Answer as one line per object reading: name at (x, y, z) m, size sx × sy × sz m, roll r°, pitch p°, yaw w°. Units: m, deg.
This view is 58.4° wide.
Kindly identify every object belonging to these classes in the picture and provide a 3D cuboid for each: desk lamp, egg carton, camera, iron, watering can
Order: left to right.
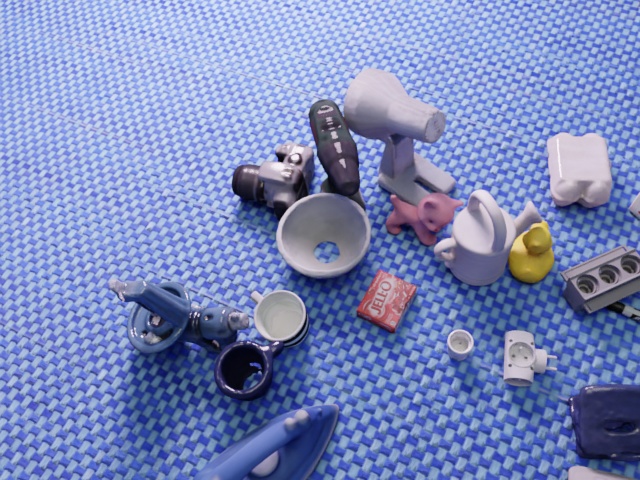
iron at (-0.078, 0.308, 0.821) m, size 0.258 × 0.141 × 0.118 m, roll -38°, pitch 64°, yaw -14°
camera at (-0.091, -0.122, 1.086) m, size 0.136 × 0.101 × 0.143 m, roll 12°, pitch 63°, yaw 13°
desk lamp at (0.148, -0.184, 1.028) m, size 0.202 × 0.214 × 0.118 m, roll 38°, pitch 71°, yaw 24°
watering can at (0.271, -0.014, 0.930) m, size 0.173 × 0.194 × 0.100 m, roll -38°, pitch 63°, yaw -14°
egg carton at (0.470, -0.128, 1.043) m, size 0.107 × 0.069 × 0.150 m, roll 2°, pitch 61°, yaw 8°

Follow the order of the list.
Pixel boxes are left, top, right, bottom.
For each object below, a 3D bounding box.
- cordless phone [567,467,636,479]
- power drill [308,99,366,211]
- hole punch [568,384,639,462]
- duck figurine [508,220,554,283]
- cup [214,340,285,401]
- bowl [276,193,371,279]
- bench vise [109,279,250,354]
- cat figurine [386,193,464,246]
cordless phone at (0.403, 0.335, 0.725) m, size 0.147 × 0.185 × 0.094 m, roll 8°, pitch 62°, yaw 11°
power drill at (0.034, -0.125, 1.012) m, size 0.075 × 0.209 × 0.229 m, roll -15°, pitch 60°, yaw -2°
hole punch at (0.423, 0.262, 0.818) m, size 0.108 × 0.091 × 0.101 m, roll -1°, pitch 61°, yaw 6°
duck figurine at (0.361, 0.015, 0.966) m, size 0.077 × 0.086 × 0.105 m, roll 17°, pitch 64°, yaw 16°
cup at (-0.102, 0.208, 0.907) m, size 0.118 × 0.095 × 0.091 m, roll -35°, pitch 63°, yaw -13°
bowl at (0.009, 0.004, 1.020) m, size 0.167 × 0.075 × 0.167 m, roll -3°, pitch 61°, yaw 5°
bench vise at (-0.225, 0.106, 0.906) m, size 0.207 × 0.220 × 0.121 m, roll -15°, pitch 60°, yaw -1°
cat figurine at (0.181, -0.050, 1.005) m, size 0.127 × 0.118 × 0.067 m, roll 17°, pitch 64°, yaw 16°
